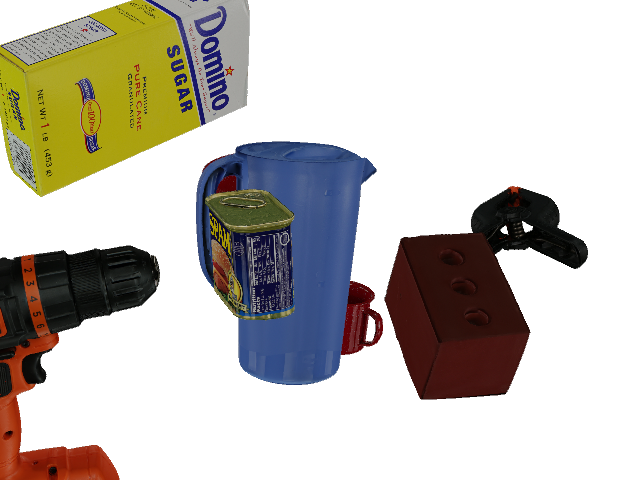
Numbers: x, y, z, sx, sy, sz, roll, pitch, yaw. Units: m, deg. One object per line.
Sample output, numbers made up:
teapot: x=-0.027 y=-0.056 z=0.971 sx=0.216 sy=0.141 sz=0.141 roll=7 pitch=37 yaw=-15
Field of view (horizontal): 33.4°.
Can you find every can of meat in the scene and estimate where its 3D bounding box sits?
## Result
can of meat: x=-0.058 y=0.011 z=0.888 sx=0.057 sy=0.084 sz=0.102 roll=-9 pitch=20 yaw=-18

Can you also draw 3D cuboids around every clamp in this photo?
clamp: x=0.180 y=-0.009 z=0.938 sx=0.120 sy=0.039 sz=0.171 roll=3 pitch=25 yaw=20

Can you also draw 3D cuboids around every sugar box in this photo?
sugar box: x=-0.124 y=-0.105 z=0.701 sx=0.175 sy=0.093 sz=0.048 roll=-28 pitch=49 yaw=-33

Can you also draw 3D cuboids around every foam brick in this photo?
foam brick: x=0.073 y=0.042 z=0.590 sx=0.053 sy=0.051 sz=0.078 roll=-3 pitch=46 yaw=-16

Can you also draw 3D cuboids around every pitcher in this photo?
pitcher: x=-0.037 y=0.021 z=1.103 sx=0.149 sy=0.243 sz=0.144 roll=9 pitch=14 yaw=21

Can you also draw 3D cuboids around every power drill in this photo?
power drill: x=-0.186 y=0.097 z=0.702 sx=0.184 sy=0.188 sz=0.057 roll=-11 pitch=26 yaw=-8

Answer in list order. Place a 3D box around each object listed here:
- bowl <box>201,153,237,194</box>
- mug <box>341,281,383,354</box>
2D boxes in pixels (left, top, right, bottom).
bowl: x=-0.066 y=-0.056 z=1.311 sx=0.162 sy=0.055 sz=0.162 roll=5 pitch=26 yaw=-2
mug: x=0.037 y=0.113 z=1.506 sx=0.117 sy=0.081 sz=0.093 roll=17 pitch=23 yaw=29
